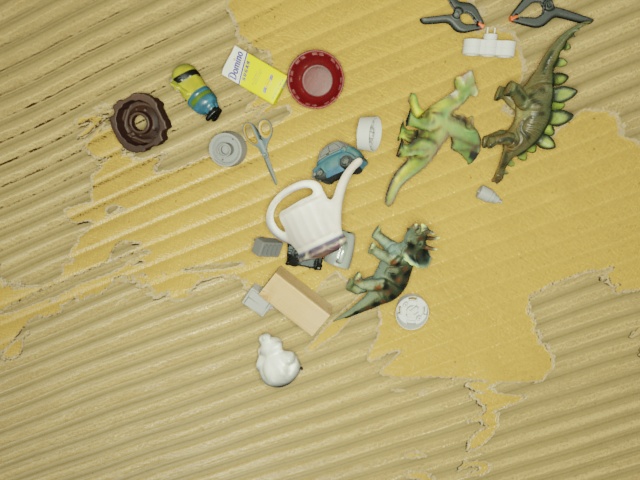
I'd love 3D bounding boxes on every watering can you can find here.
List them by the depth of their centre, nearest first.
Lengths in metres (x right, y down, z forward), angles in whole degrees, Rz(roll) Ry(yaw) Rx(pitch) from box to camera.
[{"bbox_3d":[0.004,-0.073,1.441,0.344,0.105,0.224,-25,91,25],"label":"watering can"}]

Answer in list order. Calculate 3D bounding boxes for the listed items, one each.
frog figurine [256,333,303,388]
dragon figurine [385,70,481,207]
[{"bbox_3d":[-0.137,0.371,1.602,0.137,0.125,0.157,-9,114,28],"label":"frog figurine"},{"bbox_3d":[0.336,-0.272,1.440,0.243,0.124,0.405,11,107,-4],"label":"dragon figurine"}]
